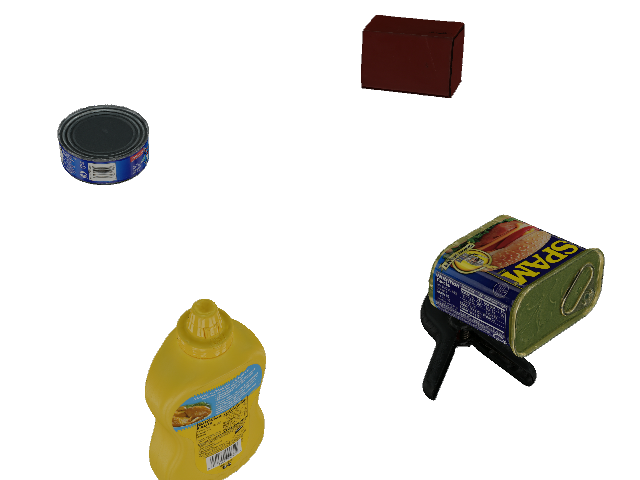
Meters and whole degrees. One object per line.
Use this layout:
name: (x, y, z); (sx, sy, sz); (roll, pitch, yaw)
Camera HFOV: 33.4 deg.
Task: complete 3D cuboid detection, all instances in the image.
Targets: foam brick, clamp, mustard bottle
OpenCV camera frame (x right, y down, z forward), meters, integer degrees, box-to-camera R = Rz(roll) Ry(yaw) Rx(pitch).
foam brick: (0.076, -0.153, 0.887); (0.078, 0.051, 0.053); (9, 28, 15)
clamp: (0.165, 0.102, 1.161); (0.120, 0.171, 0.039); (3, -44, -5)
mustard bottle: (-0.087, 0.113, 0.814); (0.096, 0.192, 0.058); (-25, 54, -25)

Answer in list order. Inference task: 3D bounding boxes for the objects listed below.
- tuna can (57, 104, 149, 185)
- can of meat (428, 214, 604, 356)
tuna can: (-0.206, -0.091, 1.021); (0.086, 0.034, 0.086); (3, 43, -3)
can of meat: (0.141, 0.029, 0.776); (0.101, 0.057, 0.084); (-27, 38, -34)
